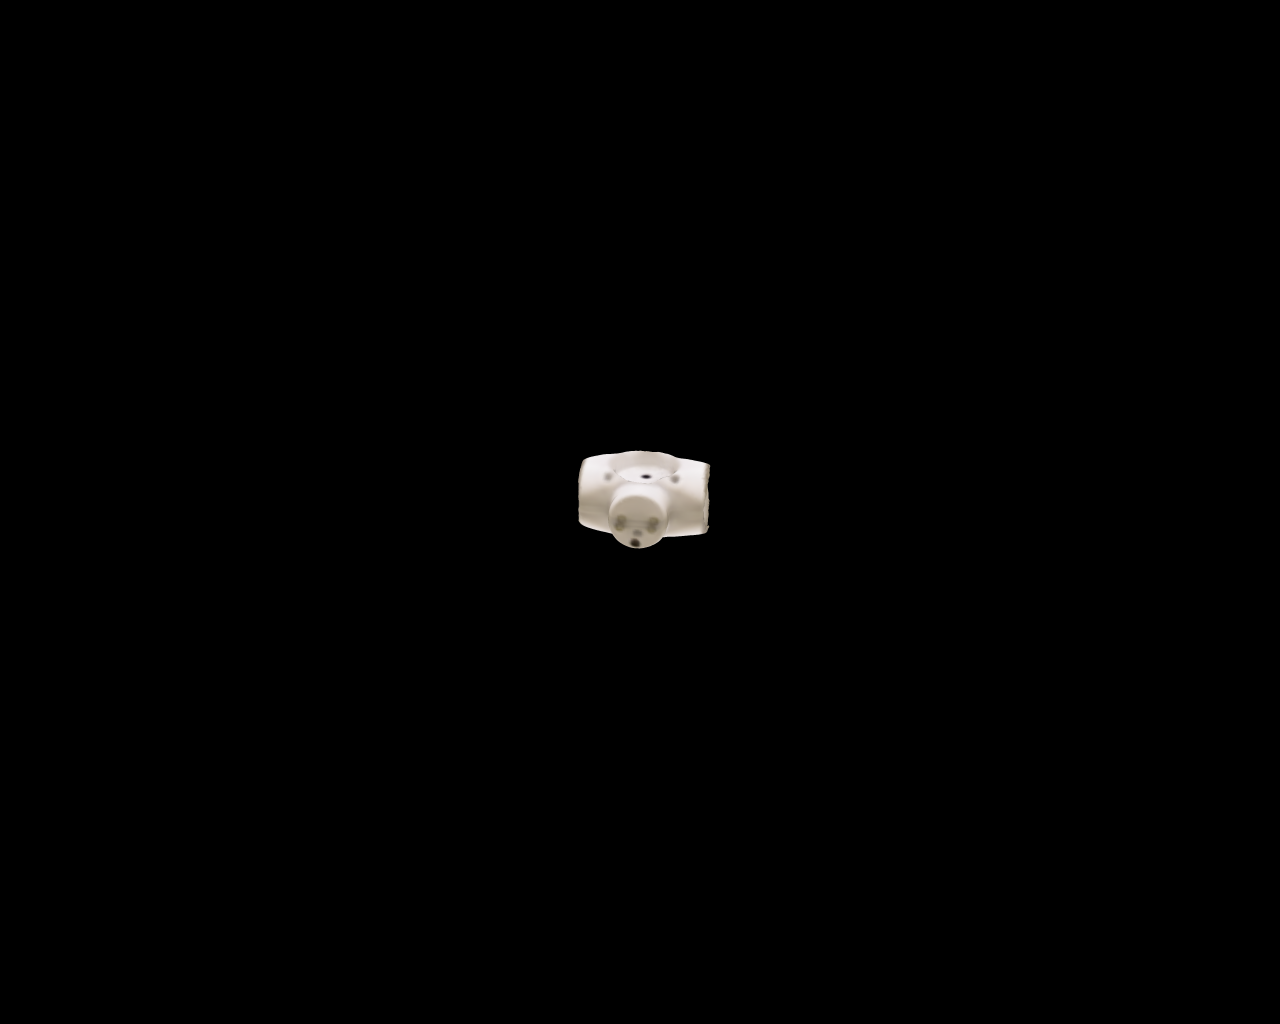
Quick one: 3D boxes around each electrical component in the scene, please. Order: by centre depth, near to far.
[{"bbox_3d":[0.001,-0.003,0.650,0.077,0.044,0.079,4,28,7],"label":"electrical component"}]
